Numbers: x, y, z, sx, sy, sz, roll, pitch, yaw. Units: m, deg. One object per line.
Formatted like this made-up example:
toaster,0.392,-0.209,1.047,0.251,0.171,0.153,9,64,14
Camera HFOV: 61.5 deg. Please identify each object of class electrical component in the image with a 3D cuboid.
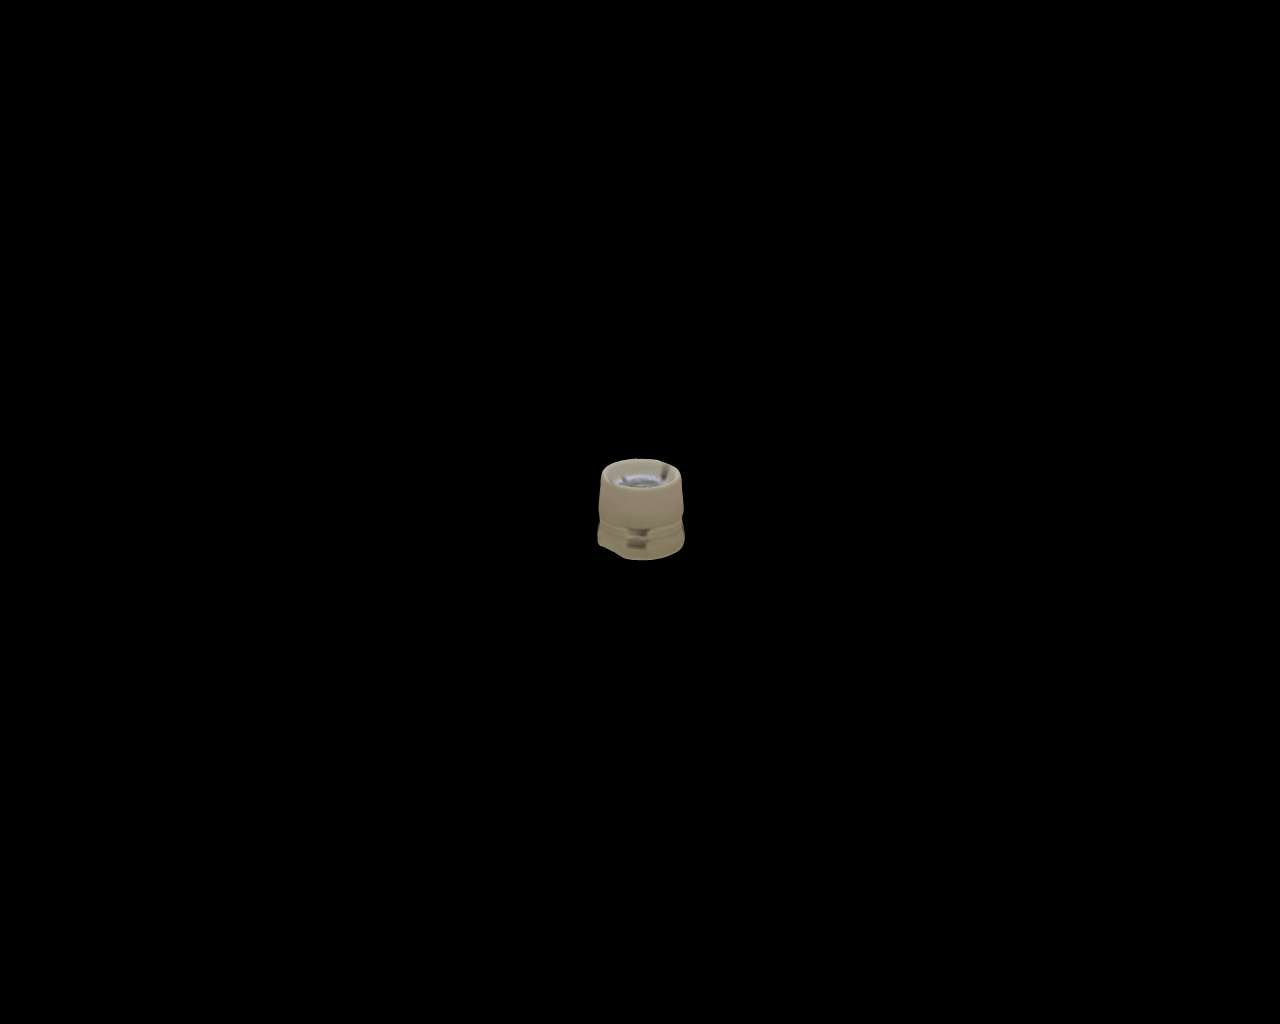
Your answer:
electrical component,0.001,-0.003,0.650,0.055,0.047,0.055,0,25,0
